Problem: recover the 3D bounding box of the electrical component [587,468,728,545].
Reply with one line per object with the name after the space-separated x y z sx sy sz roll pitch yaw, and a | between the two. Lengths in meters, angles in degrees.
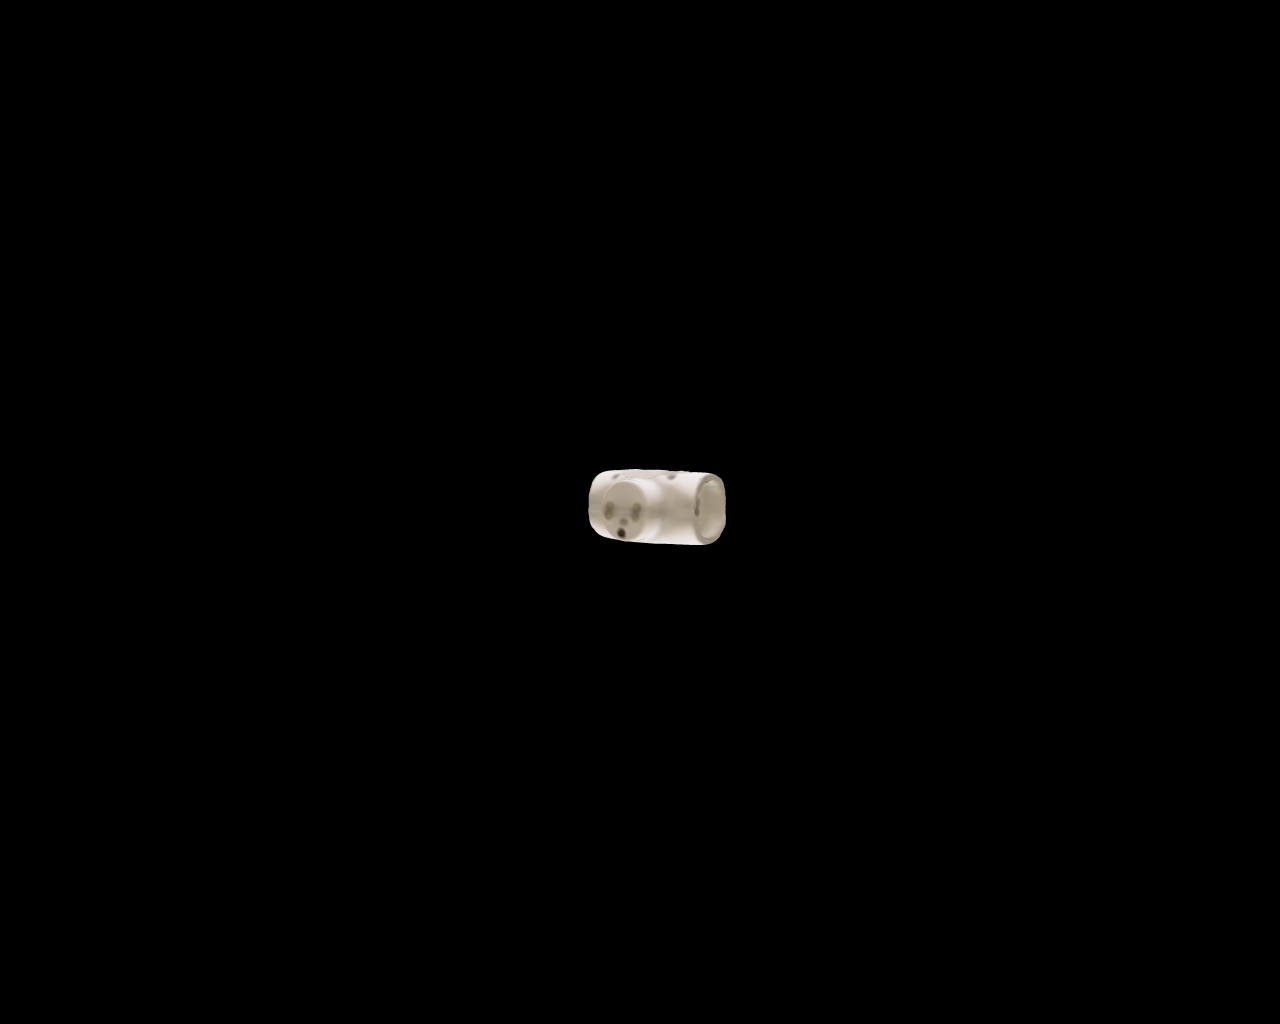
0.001 -0.003 0.650 0.077 0.044 0.079 4 7 33 | electrical component
